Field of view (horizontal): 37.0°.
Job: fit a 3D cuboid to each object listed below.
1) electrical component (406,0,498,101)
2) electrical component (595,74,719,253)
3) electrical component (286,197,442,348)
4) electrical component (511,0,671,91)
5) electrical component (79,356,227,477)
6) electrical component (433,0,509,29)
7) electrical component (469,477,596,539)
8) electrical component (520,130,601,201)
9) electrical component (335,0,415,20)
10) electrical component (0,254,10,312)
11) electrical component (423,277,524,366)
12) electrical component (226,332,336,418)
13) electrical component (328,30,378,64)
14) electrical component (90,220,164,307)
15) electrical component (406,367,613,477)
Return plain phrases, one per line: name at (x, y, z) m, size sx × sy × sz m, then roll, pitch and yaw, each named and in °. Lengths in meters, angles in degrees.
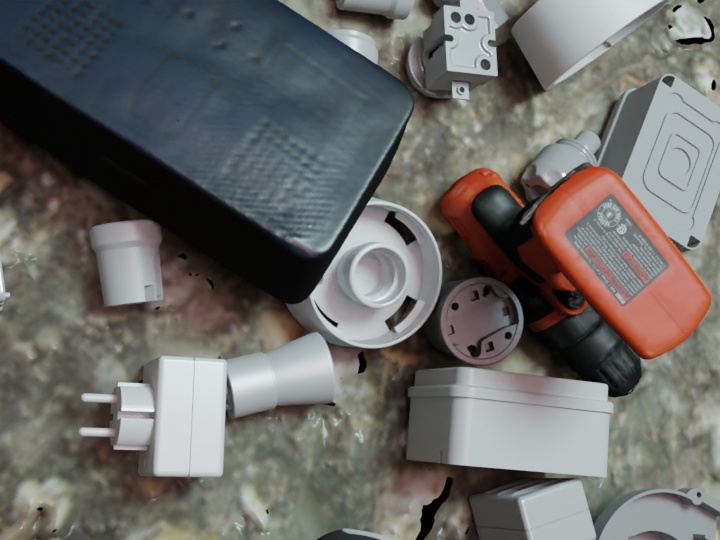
electrical component at (0.061, -0.143, 0.717) m, size 0.048 × 0.055 × 0.066 m, roll 2°, pitch 79°, yaw -22°
electrical component at (0.210, -0.071, 0.766) m, size 0.078 × 0.057 × 0.113 m, roll 30°, pitch 71°, yaw -15°
electrical component at (0.000, 0.000, 0.674) m, size 0.099 × 0.064 × 0.099 m, roll -2°, pitch 95°, yaw -23°
electrical component at (0.154, -0.180, 0.738) m, size 0.108 × 0.108 × 0.060 m, roll -35°, pitch 88°, yaw -24°
electrical component at (-0.119, 0.083, 0.605) m, size 0.077 × 0.047 × 0.065 m, roll 5°, pitch 78°, yaw -22°
electrical component at (0.076, -0.183, 0.741) m, size 0.040 × 0.040 × 0.046 m, roll -40°, pitch 102°, yaw -24°
electrical component at (0.112, 0.173, 0.674) m, size 0.047 × 0.066 × 0.076 m, roll -12°, pitch 85°, yaw -24°
electrical component at (0.144, -0.071, 0.746) m, size 0.043 × 0.043 × 0.062 m, roll 45°, pitch 66°, yaw -9°
electrical component at (0.010, -0.188, 0.715) m, size 0.046 × 0.040 × 0.040 m, roll 1°, pitch 80°, yaw -16°
electrical component at (-0.224, -0.009, 0.570) m, size 0.061 × 0.062 × 0.096 m, roll -7°, pitch 83°, yaw -24°
electrical component at (0.070, 0.032, 0.688) m, size 0.055 × 0.047 × 0.055 m, roll 0°, pitch 90°, yaw -14°
electrical component at (-0.052, 0.065, 0.640) m, size 0.065 × 0.044 × 0.044 m, roll -11°, pitch 85°, yaw -19°
electrical component at (-0.012, -0.120, 0.689) m, size 0.045 × 0.045 × 0.055 m, roll 9°, pitch 77°, yaw -21°
electrical component at (-0.133, -0.004, 0.620) m, size 0.040 × 0.040 × 0.046 m, roll -6°, pitch 88°, yaw -24°
electrical component at (0.093, 0.095, 0.674) m, size 0.113 × 0.078 × 0.057 m, roll 9°, pitch 80°, yaw -21°
